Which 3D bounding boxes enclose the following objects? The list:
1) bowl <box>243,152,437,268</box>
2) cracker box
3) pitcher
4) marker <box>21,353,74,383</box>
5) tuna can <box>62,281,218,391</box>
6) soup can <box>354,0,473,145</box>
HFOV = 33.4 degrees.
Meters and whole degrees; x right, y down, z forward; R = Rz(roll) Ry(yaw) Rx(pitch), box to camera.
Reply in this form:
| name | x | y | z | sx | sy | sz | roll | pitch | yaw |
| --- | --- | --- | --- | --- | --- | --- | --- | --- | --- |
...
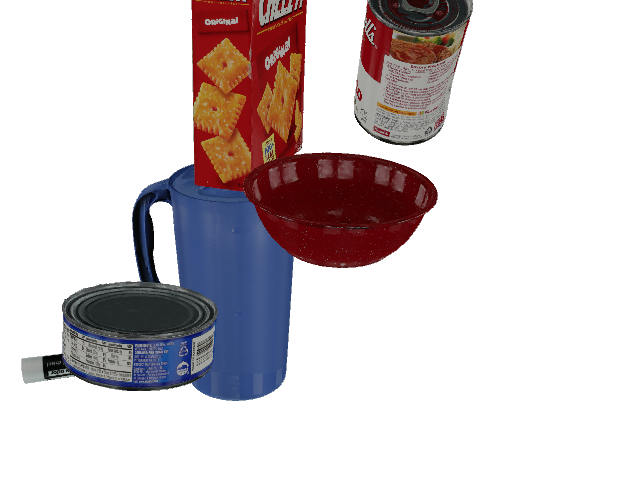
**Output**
| name | x | y | z | sx | sy | sz | roll | pitch | yaw |
| --- | --- | --- | --- | --- | --- | --- | --- | --- | --- |
| bowl | 0.015 | -0.021 | 0.892 | 0.162 | 0.055 | 0.162 | 2 | 24 | -1 |
| cracker box | -0.066 | -0.174 | 1.064 | 0.072 | 0.214 | 0.164 | 9 | 22 | 15 |
| pitcher | -0.101 | 0.042 | 1.130 | 0.149 | 0.243 | 0.144 | 21 | 30 | 40 |
| marker | -0.161 | 0.089 | 0.800 | 0.121 | 0.020 | 0.020 | -7 | 1 | -9 |
| tuna can | -0.101 | 0.052 | 0.597 | 0.086 | 0.034 | 0.086 | 5 | 16 | -1 |
| soup can | 0.060 | -0.122 | 0.718 | 0.068 | 0.068 | 0.102 | 0 | -39 | -5 |
